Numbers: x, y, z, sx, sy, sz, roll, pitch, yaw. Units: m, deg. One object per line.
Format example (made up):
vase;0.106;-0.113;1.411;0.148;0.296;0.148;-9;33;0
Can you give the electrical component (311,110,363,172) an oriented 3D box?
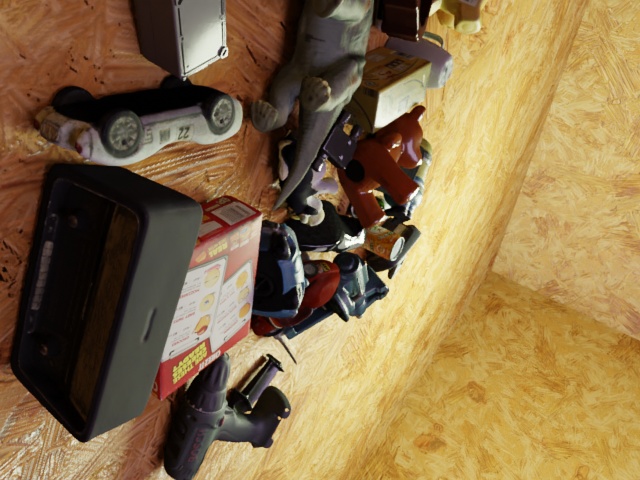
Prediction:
electrical component;0.023;-0.128;0.738;0.063;0.021;0.094;38;78;-47

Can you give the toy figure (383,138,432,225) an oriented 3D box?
toy figure;0.175;-0.123;1.073;0.082;0.089;0.180;64;33;-64

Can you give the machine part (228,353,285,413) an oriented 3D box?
machine part;-0.122;0.275;1.002;0.139;0.039;0.084;-47;147;-28

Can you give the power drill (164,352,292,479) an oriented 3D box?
power drill;-0.142;0.282;0.878;0.207;0.086;0.232;16;104;-55

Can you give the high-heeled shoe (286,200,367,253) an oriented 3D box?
high-heeled shoe;-0.002;-0.003;0.953;0.249;0.086;0.145;-13;160;-38

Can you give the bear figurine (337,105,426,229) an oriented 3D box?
bear figurine;0.115;-0.123;0.844;0.196;0.132;0.120;-33;177;-45

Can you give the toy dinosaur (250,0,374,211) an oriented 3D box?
toy dinosaur;0.015;-0.240;0.659;0.192;0.131;0.404;-31;148;-48

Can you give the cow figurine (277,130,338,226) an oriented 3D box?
cow figurine;-0.025;-0.082;0.788;0.098;0.068;0.167;-32;139;-40

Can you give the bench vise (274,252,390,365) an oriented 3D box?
bench vise;0.014;0.121;1.027;0.241;0.129;0.223;-33;161;-11

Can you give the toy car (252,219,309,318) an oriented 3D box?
toy car;-0.074;0.029;0.784;0.103;0.109;0.161;-68;158;-55

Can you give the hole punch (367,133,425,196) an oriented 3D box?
hole punch;0.113;-0.147;0.999;0.115;0.092;0.142;20;101;-36

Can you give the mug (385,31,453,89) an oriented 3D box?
mug;0.173;-0.303;0.906;0.109;0.107;0.080;-50;155;-22

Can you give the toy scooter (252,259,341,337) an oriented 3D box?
toy scooter;-0.055;0.091;0.877;0.184;0.075;0.135;-40;150;9

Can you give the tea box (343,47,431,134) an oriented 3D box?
tea box;0.088;-0.233;0.821;0.169;0.098;0.068;-38;145;-41

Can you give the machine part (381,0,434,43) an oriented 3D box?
machine part;0.133;-0.378;0.763;0.179;0.056;0.179;14;90;-77

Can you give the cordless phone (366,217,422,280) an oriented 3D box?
cordless phone;0.167;0.051;1.298;0.146;0.089;0.184;-46;156;-34

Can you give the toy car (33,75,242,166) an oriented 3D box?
toy car;-0.154;-0.110;0.491;0.202;0.074;0.056;-31;140;-50

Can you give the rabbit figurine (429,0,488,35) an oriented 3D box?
rabbit figurine;0.233;-0.431;0.925;0.173;0.122;0.162;-5;110;-78

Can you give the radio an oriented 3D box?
radio;-0.202;0.050;0.491;0.073;0.131;0.229;-8;122;-61
